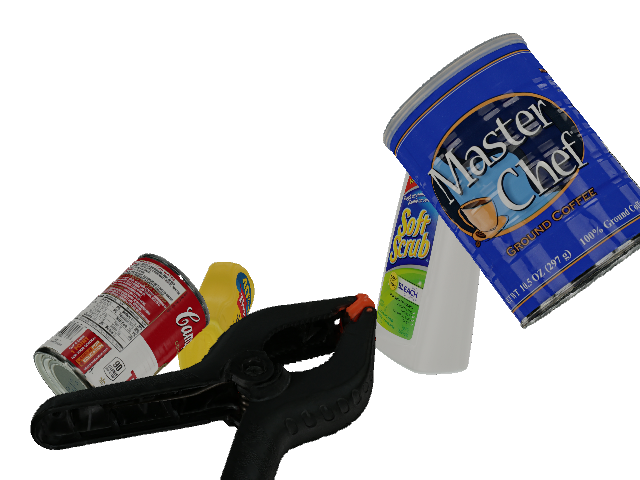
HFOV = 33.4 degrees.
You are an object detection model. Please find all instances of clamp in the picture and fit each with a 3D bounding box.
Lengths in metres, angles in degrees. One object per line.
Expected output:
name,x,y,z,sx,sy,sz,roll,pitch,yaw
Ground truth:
clamp,-0.027,0.078,0.475,0.171,0.039,0.120,-26,49,-30

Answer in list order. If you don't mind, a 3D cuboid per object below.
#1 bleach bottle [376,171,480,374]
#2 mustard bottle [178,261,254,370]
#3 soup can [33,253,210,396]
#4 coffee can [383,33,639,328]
bleach bottle,0.100,-0.018,0.916,0.068,0.251,0.103,0,15,-26
mustard bottle,-0.109,0.078,1.170,0.058,0.096,0.191,1,27,6
soup can,-0.133,0.066,0.719,0.069,0.068,0.102,0,37,50
coffee can,0.118,-0.035,0.625,0.102,0.140,0.103,-34,-12,-9
